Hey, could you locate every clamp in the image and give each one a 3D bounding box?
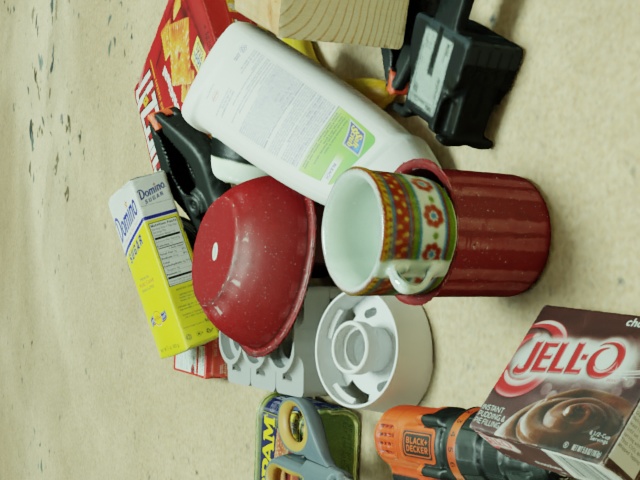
[{"bbox_3d":[0.070,-0.196,0.789,0.120,0.039,0.171,-124,45,-63],"label":"clamp"},{"bbox_3d":[-0.111,-0.031,1.049,0.210,0.036,0.165,58,145,9],"label":"clamp"}]

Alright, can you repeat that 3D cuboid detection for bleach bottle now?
[{"bbox_3d":[0.004,-0.069,0.819,0.251,0.068,0.103,40,108,31],"label":"bleach bottle"}]

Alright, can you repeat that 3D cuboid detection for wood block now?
[{"bbox_3d":[-0.003,-0.206,0.816,0.206,0.090,0.090,-127,43,-69],"label":"wood block"}]

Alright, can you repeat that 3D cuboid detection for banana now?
[{"bbox_3d":[0.003,-0.138,0.907,0.198,0.037,0.070,52,133,49],"label":"banana"}]

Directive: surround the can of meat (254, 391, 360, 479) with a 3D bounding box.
[{"bbox_3d":[-0.011,0.183,0.896,0.084,0.057,0.102,3,91,59],"label":"can of meat"}]

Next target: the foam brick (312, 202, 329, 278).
[{"bbox_3d":[-0.006,0.001,0.902,0.078,0.051,0.053,-20,70,59],"label":"foam brick"}]

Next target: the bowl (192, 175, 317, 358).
[{"bbox_3d":[-0.064,0.014,0.881,0.162,0.055,0.162,-34,51,54],"label":"bowl"}]

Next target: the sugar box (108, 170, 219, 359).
[{"bbox_3d":[-0.159,0.027,1.075,0.093,0.048,0.176,-27,84,62],"label":"sugar box"}]

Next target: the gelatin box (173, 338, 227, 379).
[{"bbox_3d":[-0.126,0.107,1.138,0.089,0.030,0.073,1,88,60],"label":"gelatin box"}]

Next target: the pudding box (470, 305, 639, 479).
[{"bbox_3d":[0.147,0.084,0.587,0.090,0.039,0.114,-56,26,-16],"label":"pudding box"}]

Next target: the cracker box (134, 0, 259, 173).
[{"bbox_3d":[-0.126,-0.168,1.110,0.214,0.072,0.164,-57,41,45],"label":"cracker box"}]

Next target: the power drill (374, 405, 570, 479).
[{"bbox_3d":[0.099,0.202,0.695,0.185,0.057,0.187,-8,79,62],"label":"power drill"}]

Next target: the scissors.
[{"bbox_3d":[0.011,0.160,0.790,0.202,0.016,0.096,-21,67,57],"label":"scissors"}]

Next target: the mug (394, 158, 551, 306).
[{"bbox_3d":[0.088,0.000,0.697,0.117,0.081,0.093,-39,55,54],"label":"mug"}]

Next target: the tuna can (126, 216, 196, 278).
[{"bbox_3d":[-0.163,0.016,1.154,0.034,0.086,0.086,-15,76,59],"label":"tuna can"}]
